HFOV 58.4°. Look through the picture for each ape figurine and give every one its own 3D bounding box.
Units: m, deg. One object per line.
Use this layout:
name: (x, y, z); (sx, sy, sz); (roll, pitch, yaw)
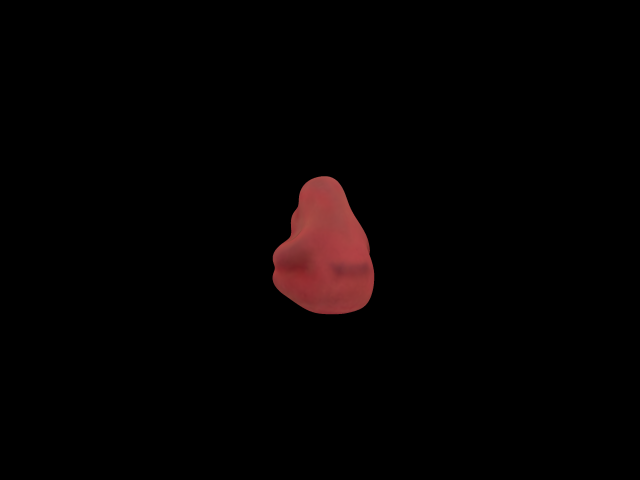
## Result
ape figurine: (0.004, 0.001, 0.400); (0.078, 0.092, 0.076); (-4, 10, -23)
